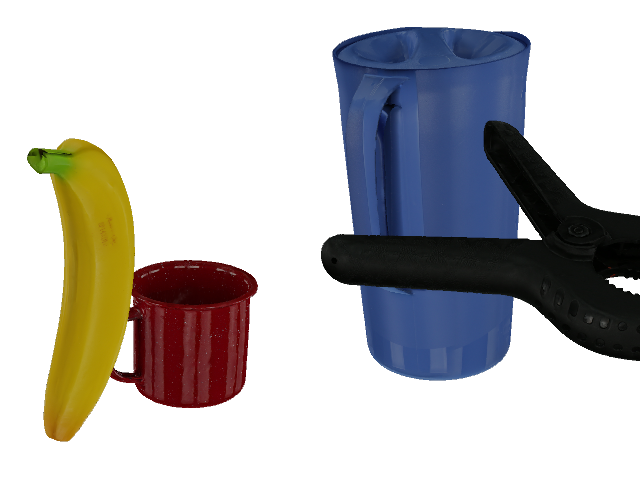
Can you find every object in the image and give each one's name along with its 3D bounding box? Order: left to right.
[{"bbox_3d":[-0.127,0.020,0.566,0.037,0.198,0.069,27,42,26],"label":"banana"},{"bbox_3d":[-0.103,0.069,0.759,0.117,0.081,0.093,-10,23,-36],"label":"mug"},{"bbox_3d":[0.076,-0.023,0.756,0.149,0.243,0.145,-10,23,-13],"label":"pitcher"},{"bbox_3d":[0.116,0.012,0.531,0.164,0.036,0.210,-31,46,-32],"label":"clamp"}]
